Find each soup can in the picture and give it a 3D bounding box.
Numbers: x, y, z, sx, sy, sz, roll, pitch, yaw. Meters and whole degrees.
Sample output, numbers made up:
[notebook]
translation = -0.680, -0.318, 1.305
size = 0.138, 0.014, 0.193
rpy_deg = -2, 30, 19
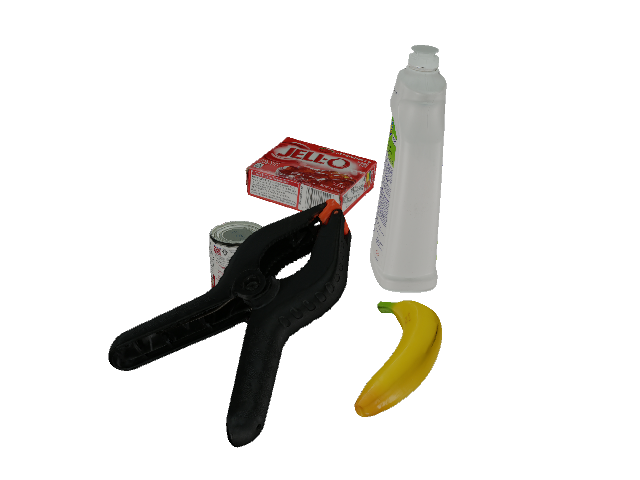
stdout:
[soup can]
translation = -0.097, 0.036, 1.266
size = 0.068, 0.102, 0.068
rpy_deg = 0, 25, 0

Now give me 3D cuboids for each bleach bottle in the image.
[bleach bottle]
translation = 0.098, -0.077, 1.125
size = 0.068, 0.251, 0.102
rpy_deg = 0, 26, -8

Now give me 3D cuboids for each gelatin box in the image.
[gelatin box]
translation = -0.008, -0.054, 0.902
size = 0.089, 0.030, 0.073
rpy_deg = 18, 33, 21

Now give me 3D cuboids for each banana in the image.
[banana]
translation = 0.079, 0.104, 0.994
size = 0.070, 0.037, 0.197
rpy_deg = -22, 17, 19

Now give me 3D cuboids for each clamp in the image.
[clamp]
translation = -0.034, 0.046, 0.646
size = 0.120, 0.171, 0.039
rpy_deg = 37, -19, 34
